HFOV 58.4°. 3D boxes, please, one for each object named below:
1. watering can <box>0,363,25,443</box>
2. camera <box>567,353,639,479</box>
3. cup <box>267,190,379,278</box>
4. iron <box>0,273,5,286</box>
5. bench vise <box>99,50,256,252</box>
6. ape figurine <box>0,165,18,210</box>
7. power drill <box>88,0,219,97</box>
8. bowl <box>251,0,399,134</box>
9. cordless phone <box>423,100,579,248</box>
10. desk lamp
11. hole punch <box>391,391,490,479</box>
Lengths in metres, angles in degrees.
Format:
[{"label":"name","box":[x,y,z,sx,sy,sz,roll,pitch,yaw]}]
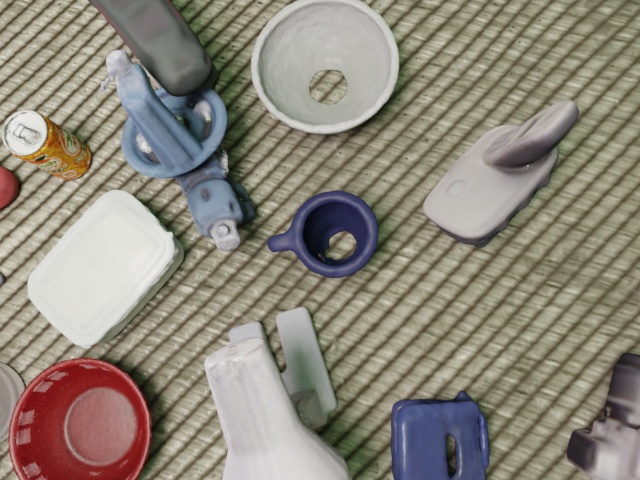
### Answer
[{"label":"watering can","box":[-0.409,0.174,0.590,0.101,0.194,0.173,-38,80,-1]},{"label":"camera","box":[0.341,0.191,0.571,0.143,0.101,0.137,14,83,7]},{"label":"cup","box":[0.006,0.002,0.632,0.117,0.095,0.092,-10,80,3]},{"label":"iron","box":[-0.520,0.037,0.647,0.258,0.141,0.119,-1,81,5]},{"label":"bench vise","box":[-0.134,-0.097,0.595,0.121,0.220,0.207,-45,80,-3]},{"label":"ape figurine","box":[-0.414,-0.068,0.679,0.076,0.092,0.078,4,81,6]},{"label":"power drill","box":[-0.190,-0.238,0.628,0.075,0.208,0.229,-39,80,-2]},{"label":"bowl","box":[0.008,-0.194,0.672,0.167,0.075,0.167,-1,81,5]},{"label":"cordless phone","box":[0.183,-0.070,0.582,0.094,0.185,0.147,40,86,10]},{"label":"desk lamp","box":[-0.045,0.171,0.550,0.118,0.213,0.203,-18,80,2]},{"label":"hole punch","box":[0.124,0.216,0.591,0.101,0.091,0.109,-3,81,5]}]
